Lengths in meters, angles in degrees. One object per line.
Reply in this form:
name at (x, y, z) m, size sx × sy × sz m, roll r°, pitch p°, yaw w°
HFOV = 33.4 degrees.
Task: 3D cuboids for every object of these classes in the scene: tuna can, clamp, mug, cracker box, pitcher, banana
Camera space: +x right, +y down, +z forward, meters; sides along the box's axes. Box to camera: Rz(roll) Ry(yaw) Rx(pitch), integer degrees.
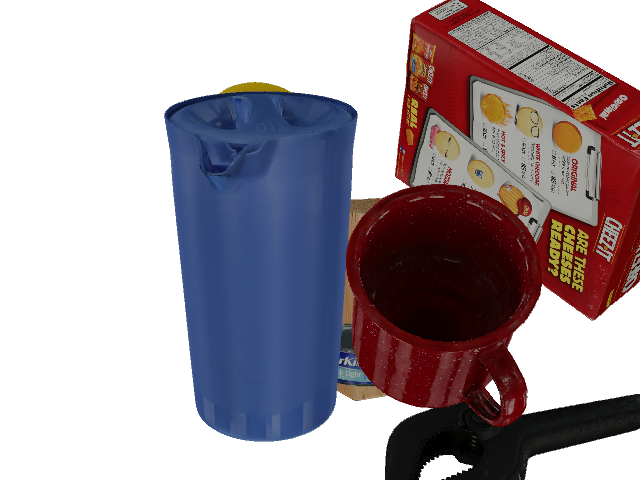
tuna can at (0.036, 0.102, 0.958) m, size 0.086 × 0.034 × 0.086 m, roll 3°, pitch 11°, yaw -1°
clamp at (0.104, 0.129, 0.740) m, size 0.209 × 0.036 × 0.165 m, roll -28°, pitch 39°, yaw -36°
mug at (0.064, 0.041, 0.530) m, size 0.093 × 0.117 × 0.081 m, roll -27°, pitch -28°, yaw -17°
cracker box at (0.159, -0.067, 0.811) m, size 0.072 × 0.164 × 0.214 m, roll -33°, pitch 56°, yaw -29°
pitcher at (-0.037, 0.014, 0.786) m, size 0.149 × 0.243 × 0.145 m, roll -10°, pitch 24°, yaw -26°
banana at (-0.056, -0.116, 0.966) m, size 0.070 × 0.037 × 0.197 m, roll 37°, pitch 22°, yaw 19°

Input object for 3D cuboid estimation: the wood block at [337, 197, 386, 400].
wood block at (0.055, 0.062, 1.190) m, size 0.090 × 0.206 × 0.091 m, roll -5°, pitch 13°, yaw -30°
